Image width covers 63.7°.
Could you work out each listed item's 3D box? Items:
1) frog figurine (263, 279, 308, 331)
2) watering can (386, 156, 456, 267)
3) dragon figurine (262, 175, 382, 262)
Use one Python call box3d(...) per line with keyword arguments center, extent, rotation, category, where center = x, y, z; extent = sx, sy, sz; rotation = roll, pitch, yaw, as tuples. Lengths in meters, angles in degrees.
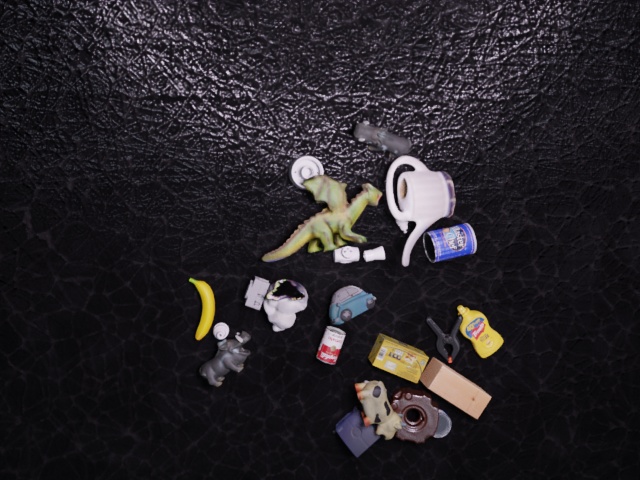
box3d(center=(-0.108, 0.206, 1.616), extent=(0.138, 0.125, 0.155), rotation=(-11, 133, -16), category="frog figurine")
box3d(center=(0.319, -0.097, 1.617), extent=(0.225, 0.103, 0.350), rotation=(-4, 81, -16), category="watering can")
box3d(center=(0.005, -0.080, 1.587), extent=(0.411, 0.122, 0.242), rotation=(-11, 96, -10), category="dragon figurine")
